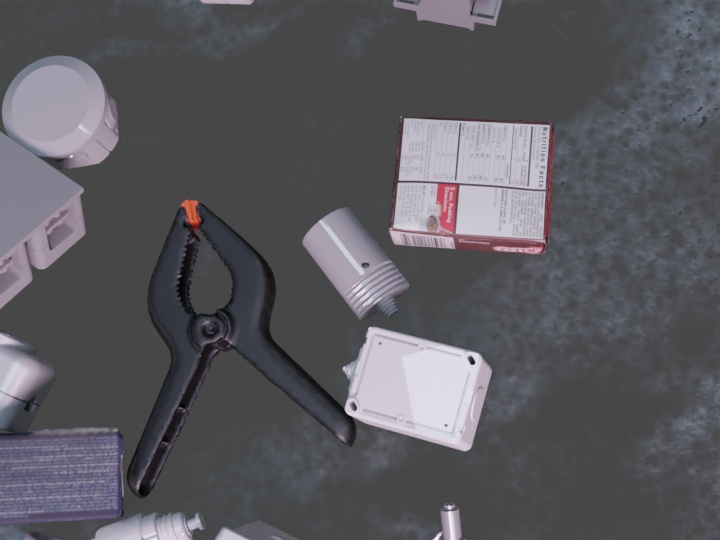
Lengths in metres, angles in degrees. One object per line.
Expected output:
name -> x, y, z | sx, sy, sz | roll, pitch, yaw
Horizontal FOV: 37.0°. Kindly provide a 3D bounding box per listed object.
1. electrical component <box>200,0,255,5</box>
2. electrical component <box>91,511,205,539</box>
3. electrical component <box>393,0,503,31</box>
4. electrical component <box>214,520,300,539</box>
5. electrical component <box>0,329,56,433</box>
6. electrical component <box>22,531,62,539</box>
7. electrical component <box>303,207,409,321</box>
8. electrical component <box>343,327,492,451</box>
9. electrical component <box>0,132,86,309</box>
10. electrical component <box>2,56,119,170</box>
electrical component -> -0.115, -0.274, 0.840 | 0.074, 0.052, 0.138 | 4, 77, 9
electrical component -> -0.145, 0.186, 0.741 | 0.078, 0.040, 0.040 | -21, 75, 2
electrical component -> 0.077, -0.251, 0.802 | 0.079, 0.063, 0.121 | 13, 79, 11
electrical component -> -0.065, 0.200, 0.697 | 0.062, 0.096, 0.061 | 23, 80, 13
electrical component -> -0.274, 0.071, 0.780 | 0.095, 0.053, 0.059 | 24, 81, 13
electrical component -> -0.222, 0.214, 0.743 | 0.045, 0.045, 0.055 | 21, 81, 12
electrical component -> 0.000, 0.000, 0.763 | 0.043, 0.043, 0.081 | -37, 75, -2
electrical component -> 0.036, 0.080, 0.733 | 0.096, 0.061, 0.061 | 13, 79, 19
electrical component -> -0.308, -0.058, 0.792 | 0.186, 0.060, 0.105 | 33, 58, 14
electrical component -> -0.226, -0.118, 0.820 | 0.080, 0.051, 0.080 | -2, 76, 8
